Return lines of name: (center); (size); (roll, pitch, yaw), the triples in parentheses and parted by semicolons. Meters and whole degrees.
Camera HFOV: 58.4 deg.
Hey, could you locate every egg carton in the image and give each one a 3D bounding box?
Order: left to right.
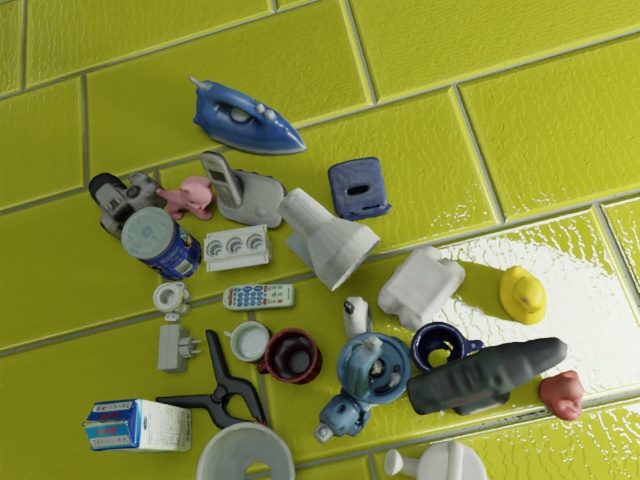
egg carton: (0.177, 0.084, 1.014); (0.107, 0.069, 0.150); (37, 80, 23)

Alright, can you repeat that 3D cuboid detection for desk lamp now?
desk lamp: (0.009, 0.004, 1.003); (0.118, 0.214, 0.202); (-45, 67, -7)

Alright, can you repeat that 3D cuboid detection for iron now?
iron: (-0.153, -0.263, 1.184); (0.257, 0.142, 0.119); (22, 75, 20)

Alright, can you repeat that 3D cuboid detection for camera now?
camera: (-0.416, -0.096, 1.198); (0.143, 0.101, 0.136); (-44, 66, -7)

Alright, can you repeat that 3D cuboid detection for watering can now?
watering can: (0.184, 0.348, 0.839); (0.172, 0.194, 0.101); (-12, 67, 8)

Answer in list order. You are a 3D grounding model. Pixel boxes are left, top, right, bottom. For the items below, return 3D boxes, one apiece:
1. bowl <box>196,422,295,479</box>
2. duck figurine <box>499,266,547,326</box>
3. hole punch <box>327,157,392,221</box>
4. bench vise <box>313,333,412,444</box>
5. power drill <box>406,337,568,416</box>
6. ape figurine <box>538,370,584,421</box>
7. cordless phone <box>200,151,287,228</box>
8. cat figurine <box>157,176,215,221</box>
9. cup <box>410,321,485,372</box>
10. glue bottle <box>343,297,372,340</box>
bowl: (-0.115, 0.392, 0.953); (0.167, 0.075, 0.167); (-4, 68, 11)
duck figurine: (0.346, 0.086, 0.967); (0.077, 0.086, 0.104); (-18, 66, 5)
hole punch: (0.076, -0.096, 1.096); (0.108, 0.091, 0.101); (-12, 67, 8)
bench vise: (0.070, 0.232, 0.896); (0.121, 0.220, 0.207); (18, 74, 19)
power drill: (0.247, 0.212, 0.872); (0.229, 0.209, 0.075); (-20, 66, 4)
ape figurine: (0.385, 0.238, 0.895); (0.076, 0.092, 0.078); (27, 77, 21)
cordless phone: (-0.146, -0.101, 1.095); (0.147, 0.185, 0.094); (11, 71, 16)
cat figurine: (-0.265, -0.091, 1.154); (0.127, 0.118, 0.067); (0, 69, 13)
cup: (0.212, 0.187, 0.951); (0.117, 0.095, 0.091); (-10, 67, 9)
glue bottle: (0.060, 0.129, 0.965); (0.037, 0.173, 0.078); (-2, 68, 12)
